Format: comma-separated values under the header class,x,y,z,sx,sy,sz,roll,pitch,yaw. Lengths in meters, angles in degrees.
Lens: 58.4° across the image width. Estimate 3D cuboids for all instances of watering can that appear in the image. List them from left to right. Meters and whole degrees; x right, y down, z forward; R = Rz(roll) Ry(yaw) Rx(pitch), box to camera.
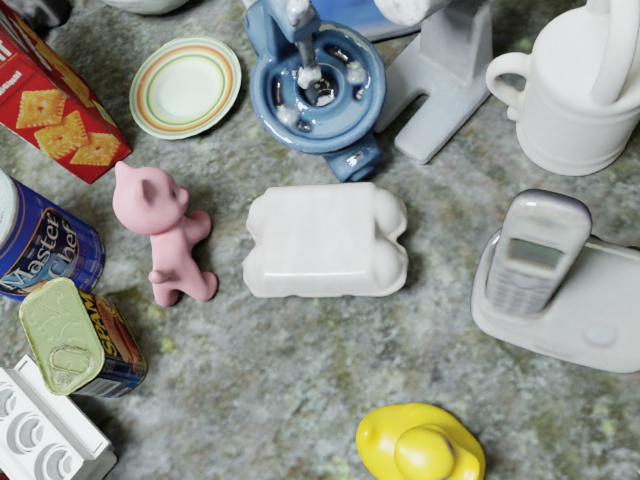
class,x,y,z,sx,sy,sz,roll,pitch,yaw
watering can,0.228,-0.139,0.458,0.172,0.194,0.101,-16,68,6

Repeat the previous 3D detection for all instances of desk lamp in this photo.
class,x,y,z,sx,sy,sz,roll,pitch,yaw
desk lamp,0.117,-0.203,0.493,0.117,0.214,0.203,38,82,21

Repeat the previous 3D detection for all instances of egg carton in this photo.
class,x,y,z,sx,sy,sz,roll,pitch,yaw
egg carton,0.005,0.002,0.521,0.150,0.069,0.107,-3,70,11

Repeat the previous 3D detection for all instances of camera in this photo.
class,x,y,z,sx,sy,sz,roll,pitch,yaw
camera,-0.402,-0.272,0.685,0.143,0.101,0.137,9,73,15

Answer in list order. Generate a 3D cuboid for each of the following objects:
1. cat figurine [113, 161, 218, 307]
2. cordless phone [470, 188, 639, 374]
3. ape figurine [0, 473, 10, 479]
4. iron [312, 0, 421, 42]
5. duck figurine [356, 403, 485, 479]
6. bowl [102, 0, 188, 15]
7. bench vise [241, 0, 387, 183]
class,x,y,z,sx,sy,sz,roll,pitch,yaw
cat figurine,-0.150,-0.011,0.531,0.067,0.118,0.128,-15,68,7
cordless phone,0.188,0.028,0.411,0.147,0.185,0.094,13,74,16
ape figurine,-0.286,0.235,0.486,0.078,0.092,0.076,-33,68,-1
iron,0.076,-0.296,0.573,0.258,0.142,0.118,-10,69,8
duck figurine,0.076,0.164,0.440,0.104,0.086,0.077,16,75,17
bowl,-0.194,-0.326,0.676,0.167,0.075,0.167,-4,70,10
bench vise,-0.031,-0.164,0.506,0.207,0.220,0.121,39,82,21
